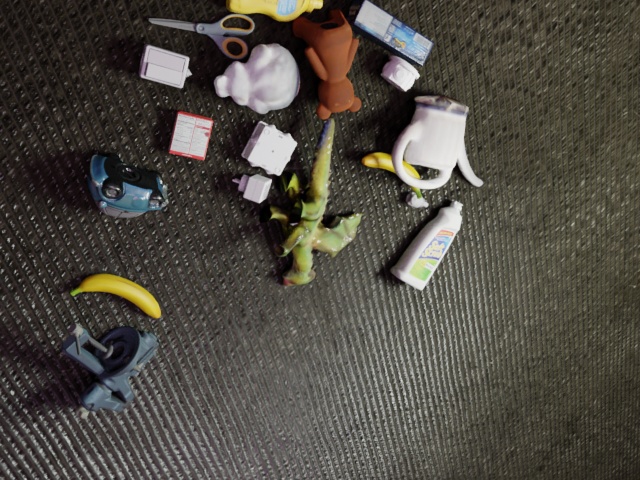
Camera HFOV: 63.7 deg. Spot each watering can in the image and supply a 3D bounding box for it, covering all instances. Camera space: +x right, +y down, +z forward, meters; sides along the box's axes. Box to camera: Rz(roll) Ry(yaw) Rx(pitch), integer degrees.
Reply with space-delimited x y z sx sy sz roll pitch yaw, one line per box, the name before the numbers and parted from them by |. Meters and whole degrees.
watering can | 0.307 -0.233 1.262 0.348 0.105 0.222 0 107 -39

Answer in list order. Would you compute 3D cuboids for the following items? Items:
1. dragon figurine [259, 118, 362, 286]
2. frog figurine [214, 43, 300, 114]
dragon figurine | 0.004 -0.061 1.216 0.241 0.124 0.407 20 104 -46
frog figurine | -0.126 -0.324 1.033 0.160 0.125 0.134 -11 134 -31
